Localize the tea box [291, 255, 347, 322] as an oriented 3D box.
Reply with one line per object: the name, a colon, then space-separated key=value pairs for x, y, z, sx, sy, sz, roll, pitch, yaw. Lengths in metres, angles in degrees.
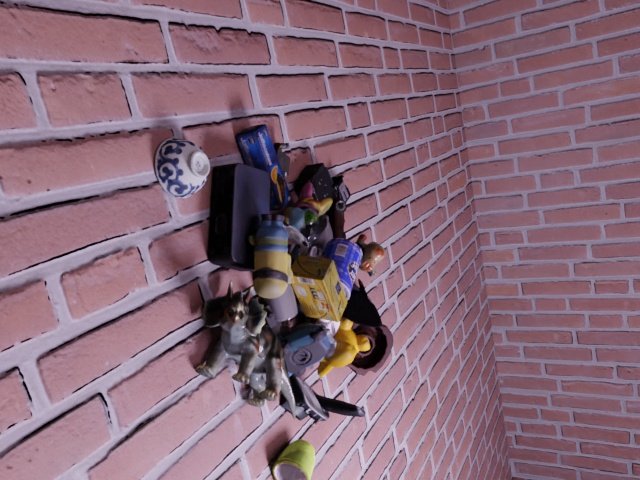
tea box: x=-0.003 y=0.118 z=1.294 sx=0.169 sy=0.098 sz=0.068 roll=72 pitch=35 yaw=-46

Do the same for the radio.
radio: x=-0.176 y=-0.049 z=1.186 sx=0.131 sy=0.073 sz=0.229 roll=16 pitch=71 yaw=-57

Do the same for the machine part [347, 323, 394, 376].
machine part: x=0.126 y=0.304 z=1.576 sx=0.179 sy=0.056 sz=0.179 roll=-1 pitch=94 yaw=-19

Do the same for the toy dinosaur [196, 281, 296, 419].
toy dinosaur: x=-0.140 y=0.242 z=1.174 sx=0.404 sy=0.131 sz=0.192 roll=57 pitch=41 yaw=-49

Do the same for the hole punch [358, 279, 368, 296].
hole punch: x=0.117 y=0.209 z=1.656 sx=0.116 sy=0.092 sz=0.142 roll=-98 pitch=165 yaw=-63

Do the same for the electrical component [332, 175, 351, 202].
electrical component: x=0.057 y=-0.126 z=1.618 sx=0.075 sy=0.048 sz=0.119 roll=-50 pitch=127 yaw=-49

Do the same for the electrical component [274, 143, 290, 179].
electrical component: x=-0.099 y=-0.196 z=1.361 sx=0.078 sy=0.045 sz=0.102 roll=37 pitch=55 yaw=-51

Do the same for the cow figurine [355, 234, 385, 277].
cow figurine: x=0.112 y=0.053 z=1.550 sx=0.085 sy=0.195 sz=0.127 roll=38 pitch=56 yaw=-20

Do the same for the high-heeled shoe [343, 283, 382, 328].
high-heeled shoe: x=0.108 y=0.178 z=1.506 sx=0.086 sy=0.249 sz=0.145 roll=-53 pitch=143 yaw=7

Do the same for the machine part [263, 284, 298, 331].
machine part: x=-0.106 y=0.104 z=1.277 sx=0.079 sy=0.079 sz=0.243 roll=-36 pitch=117 yaw=-56

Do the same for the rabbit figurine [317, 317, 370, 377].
rabbit figurine: x=0.044 y=0.287 z=1.434 sx=0.121 sy=0.162 sz=0.173 roll=60 pitch=2 yaw=-6

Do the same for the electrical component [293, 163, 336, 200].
electrical component: x=-0.010 y=-0.146 z=1.496 sx=0.134 sy=0.058 sz=0.114 roll=-58 pitch=136 yaw=-45

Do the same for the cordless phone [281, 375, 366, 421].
cordless phone: x=0.010 y=0.402 z=1.331 sx=0.146 sy=0.184 sz=0.089 roll=53 pitch=48 yaw=-43

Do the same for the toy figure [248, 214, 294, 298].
toy figure: x=-0.108 y=0.033 z=1.139 sx=0.089 sy=0.082 sz=0.180 roll=5 pitch=86 yaw=-63

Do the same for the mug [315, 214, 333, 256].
mug: x=-0.003 y=-0.004 z=1.467 sx=0.107 sy=0.081 sz=0.109 roll=56 pitch=36 yaw=-55

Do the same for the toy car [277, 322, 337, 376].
toy car: x=-0.046 y=0.253 z=1.320 sx=0.109 sy=0.162 sz=0.103 roll=59 pitch=2 yaw=-32

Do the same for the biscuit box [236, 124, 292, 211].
biscuit box: x=-0.133 y=-0.170 z=1.284 sx=0.063 sy=0.059 sz=0.202 roll=-50 pitch=127 yaw=-50

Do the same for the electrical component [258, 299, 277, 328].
electrical component: x=-0.123 y=0.170 z=1.233 sx=0.021 sy=0.094 sz=0.063 roll=-29 pitch=115 yaw=-19

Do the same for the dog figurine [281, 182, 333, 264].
dog figurine: x=-0.036 y=-0.063 z=1.338 sx=0.108 sy=0.191 sz=0.219 roll=34 pitch=55 yaw=-6

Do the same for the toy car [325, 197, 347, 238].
toy car: x=0.050 y=-0.023 z=1.545 sx=0.053 sy=0.089 sz=0.202 roll=0 pitch=83 yaw=-24
